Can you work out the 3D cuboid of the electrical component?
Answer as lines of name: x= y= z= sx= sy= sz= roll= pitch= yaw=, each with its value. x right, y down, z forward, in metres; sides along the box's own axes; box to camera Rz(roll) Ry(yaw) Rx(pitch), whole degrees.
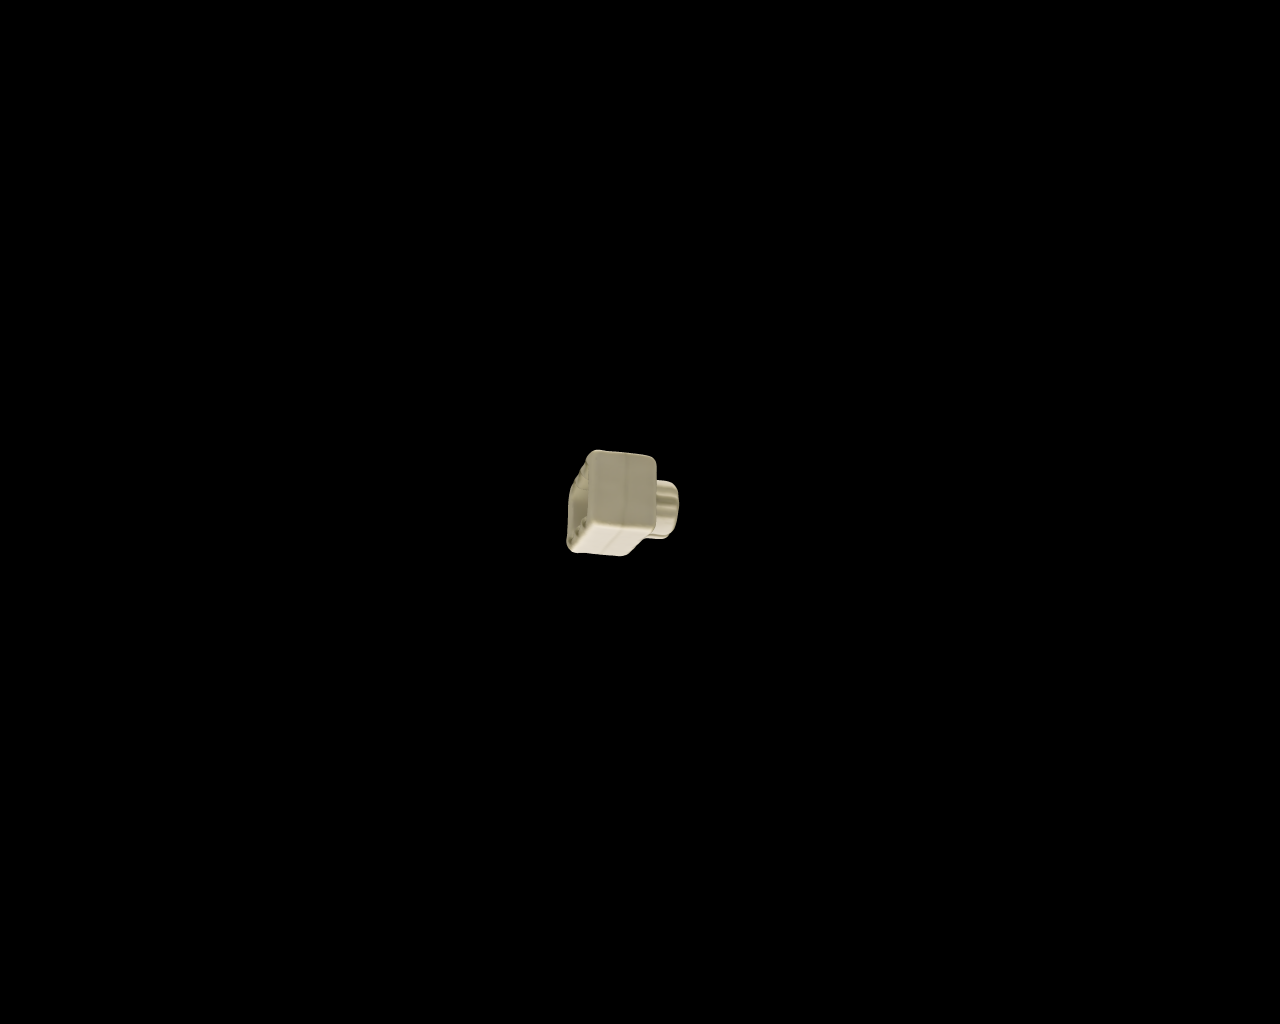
electrical component: x=0.001 y=-0.003 z=0.650 sx=0.077 sy=0.047 sz=0.065 roll=5 pitch=-19 yaw=-15
